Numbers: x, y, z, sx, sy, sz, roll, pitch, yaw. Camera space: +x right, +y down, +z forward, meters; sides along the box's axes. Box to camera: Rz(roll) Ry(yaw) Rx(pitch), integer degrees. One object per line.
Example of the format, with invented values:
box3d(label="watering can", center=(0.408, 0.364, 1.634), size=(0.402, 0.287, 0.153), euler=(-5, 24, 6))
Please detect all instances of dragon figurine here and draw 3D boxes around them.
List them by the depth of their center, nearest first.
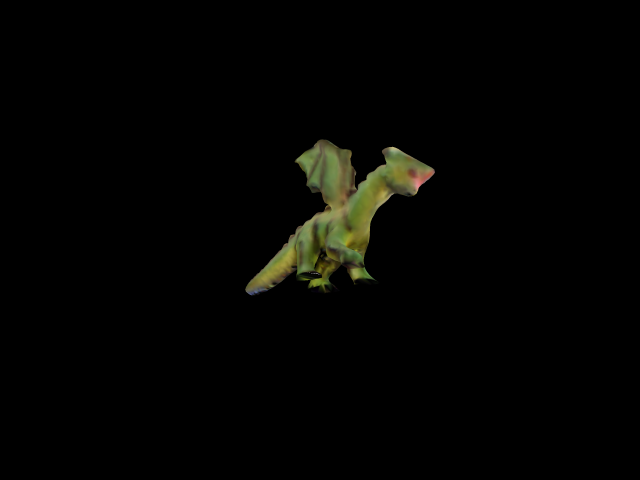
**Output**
box3d(label="dragon figurine", center=(0.003, -0.043, 0.850), size=(0.407, 0.246, 0.121), euler=(-13, -20, 40))
